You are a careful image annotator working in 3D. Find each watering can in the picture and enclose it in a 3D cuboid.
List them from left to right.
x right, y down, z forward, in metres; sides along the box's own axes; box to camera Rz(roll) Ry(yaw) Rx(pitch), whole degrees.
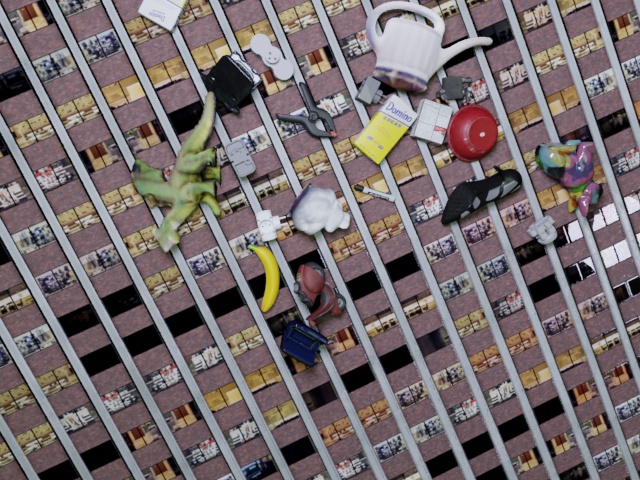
[{"bbox_3d":[0.280,-0.501,1.377,0.347,0.105,0.223,15,96,-9],"label":"watering can"}]

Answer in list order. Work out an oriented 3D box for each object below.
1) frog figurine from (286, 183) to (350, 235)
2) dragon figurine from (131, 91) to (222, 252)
[{"bbox_3d":[0.004,-0.070,1.389,0.159,0.121,0.139,31,74,1],"label":"frog figurine"},{"bbox_3d":[-0.377,-0.175,1.341,0.243,0.122,0.411,-2,89,1],"label":"dragon figurine"}]
